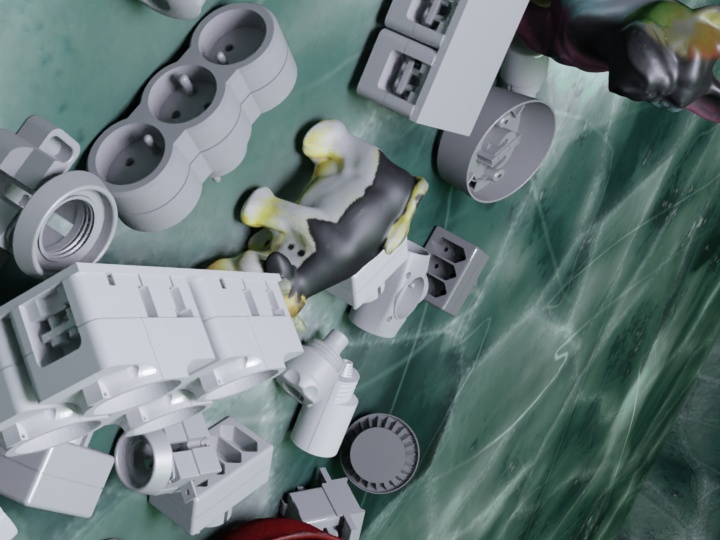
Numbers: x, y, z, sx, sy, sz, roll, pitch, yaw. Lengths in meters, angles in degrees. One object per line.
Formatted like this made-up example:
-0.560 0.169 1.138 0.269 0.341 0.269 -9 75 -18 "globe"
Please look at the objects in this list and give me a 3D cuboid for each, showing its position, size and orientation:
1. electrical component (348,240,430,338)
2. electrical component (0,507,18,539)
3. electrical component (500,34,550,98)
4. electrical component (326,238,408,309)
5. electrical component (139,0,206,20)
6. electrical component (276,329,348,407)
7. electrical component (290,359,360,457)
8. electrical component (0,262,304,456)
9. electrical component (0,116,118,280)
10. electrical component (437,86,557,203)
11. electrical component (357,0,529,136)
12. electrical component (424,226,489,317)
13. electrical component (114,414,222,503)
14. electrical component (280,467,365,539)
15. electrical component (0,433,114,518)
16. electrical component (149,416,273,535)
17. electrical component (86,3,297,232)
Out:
0.033 0.013 0.915 0.079 0.044 0.077 -2 118 -60 "electrical component"
-0.227 0.143 0.579 0.059 0.054 0.095 -46 150 -27 "electrical component"
0.141 -0.169 0.926 0.040 0.040 0.078 -41 148 -33 "electrical component"
0.000 0.000 0.840 0.066 0.047 0.076 -45 150 -29 "electrical component"
-0.088 -0.159 0.533 0.062 0.048 0.048 -61 154 -14 "electrical component"
-0.034 0.075 0.860 0.062 0.043 0.043 -50 152 -24 "electrical component"
-0.025 0.113 0.914 0.043 0.043 0.081 -5 121 -59 "electrical component"
-0.122 0.049 0.591 0.105 0.060 0.186 -27 167 23 "electrical component"
-0.157 -0.029 0.525 0.078 0.057 0.058 -56 153 -8 "electrical component"
0.113 -0.107 0.912 0.099 0.064 0.099 -41 148 -33 "electrical component"
0.064 -0.179 0.757 0.089 0.062 0.150 0 117 -60 "electrical component"
0.086 0.005 0.996 0.065 0.047 0.077 -61 154 1 "electrical component"
-0.132 0.126 0.728 0.048 0.066 0.055 -34 159 31 "electrical component"
-0.042 0.257 0.998 0.063 0.078 0.121 -6 126 -24 "electrical component"
-0.178 0.098 0.629 0.076 0.047 0.066 -69 155 -11 "electrical component"
-0.113 0.167 0.809 0.083 0.047 0.075 -30 141 -46 "electrical component"
-0.086 -0.077 0.606 0.138 0.052 0.073 -53 152 -15 "electrical component"
